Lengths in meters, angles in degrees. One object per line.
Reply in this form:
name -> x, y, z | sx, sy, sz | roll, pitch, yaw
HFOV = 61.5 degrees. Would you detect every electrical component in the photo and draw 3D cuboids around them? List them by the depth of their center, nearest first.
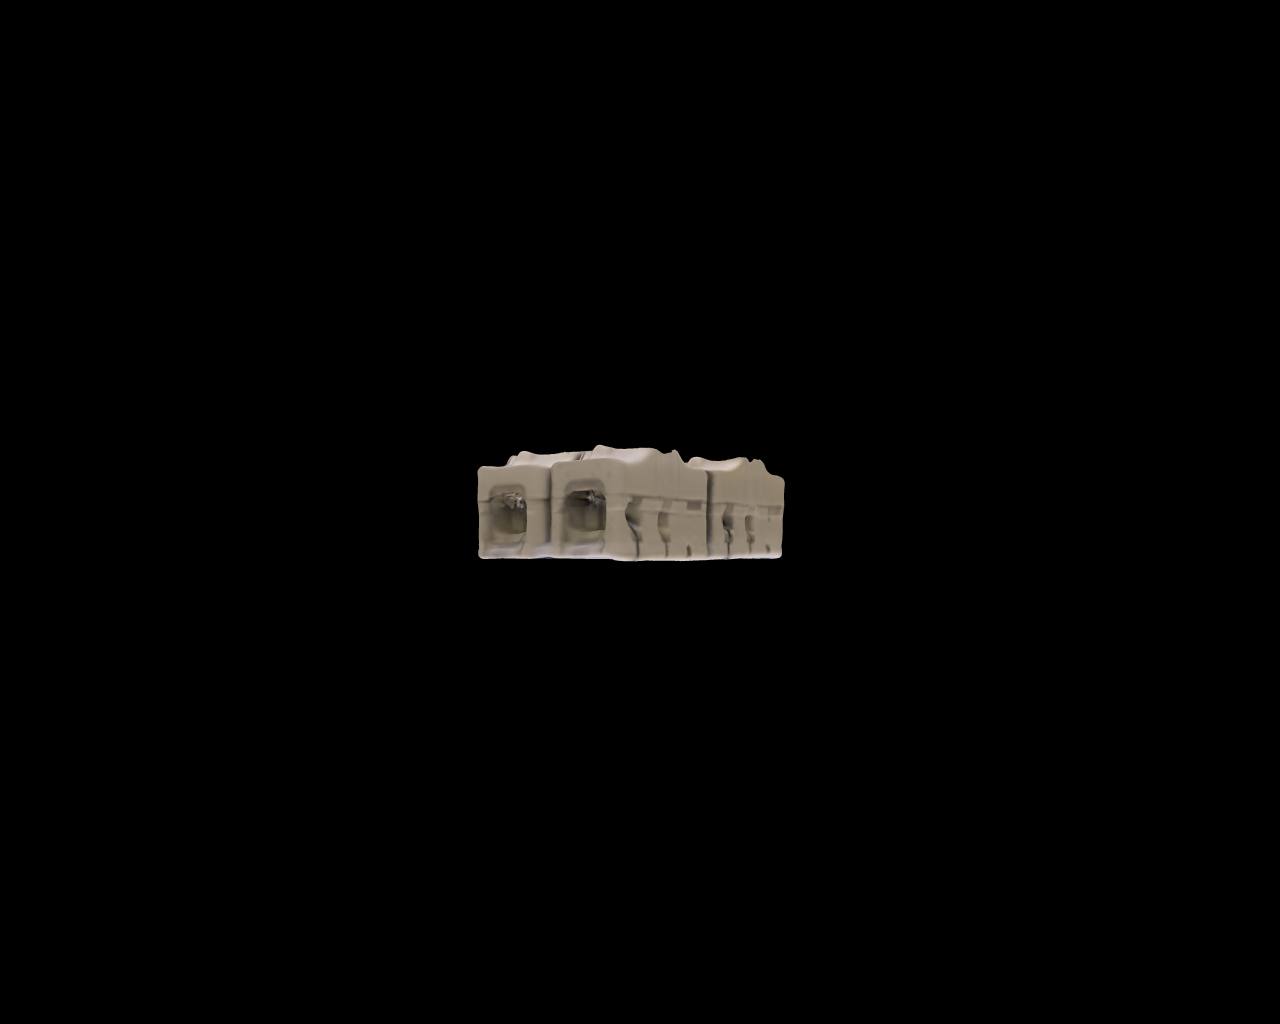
electrical component -> 0.001, -0.003, 0.650 | 0.105, 0.060, 0.186 | -2, -3, 36
